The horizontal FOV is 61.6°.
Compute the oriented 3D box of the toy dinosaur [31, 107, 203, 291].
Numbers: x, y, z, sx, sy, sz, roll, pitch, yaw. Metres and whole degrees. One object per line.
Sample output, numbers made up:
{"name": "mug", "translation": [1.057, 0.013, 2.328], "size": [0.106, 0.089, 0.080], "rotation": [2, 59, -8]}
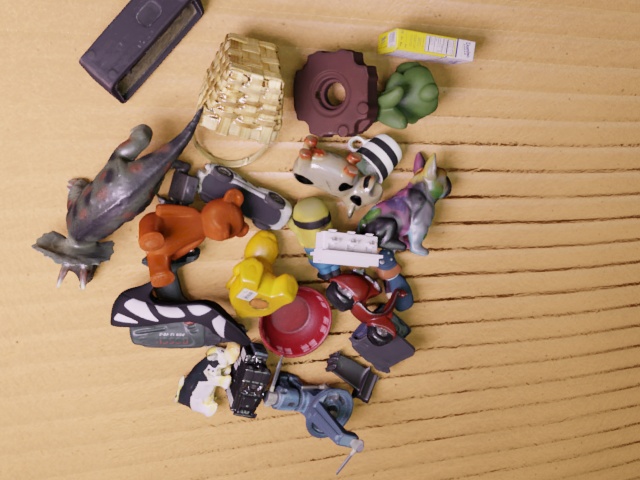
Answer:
{"name": "toy dinosaur", "translation": [-0.349, -0.066, 0.910], "size": [0.131, 0.192, 0.405], "rotation": [32, 124, -32]}

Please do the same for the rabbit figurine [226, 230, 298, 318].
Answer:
{"name": "rabbit figurine", "translation": [-0.118, 0.064, 1.076], "size": [0.122, 0.173, 0.162], "rotation": [15, 142, -19]}

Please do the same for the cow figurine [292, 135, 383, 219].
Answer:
{"name": "cow figurine", "translation": [0.037, -0.121, 1.099], "size": [0.195, 0.085, 0.127], "rotation": [20, 140, -8]}

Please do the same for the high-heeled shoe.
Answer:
{"name": "high-heeled shoe", "translation": [-0.260, 0.163, 1.004], "size": [0.248, 0.086, 0.145], "rotation": [41, 87, -13]}

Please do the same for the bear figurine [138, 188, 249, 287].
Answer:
{"name": "bear figurine", "translation": [-0.219, -0.011, 0.968], "size": [0.196, 0.132, 0.120], "rotation": [-10, 127, -13]}

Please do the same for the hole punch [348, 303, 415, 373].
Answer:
{"name": "hole punch", "translation": [0.143, 0.222, 1.227], "size": [0.116, 0.092, 0.142], "rotation": [-35, 116, 26]}

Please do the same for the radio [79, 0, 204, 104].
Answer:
{"name": "radio", "translation": [-0.302, -0.349, 0.922], "size": [0.073, 0.131, 0.229], "rotation": [40, 88, -10]}

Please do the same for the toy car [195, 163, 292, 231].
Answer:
{"name": "toy car", "translation": [-0.152, -0.084, 1.064], "size": [0.201, 0.056, 0.073], "rotation": [27, 117, -17]}

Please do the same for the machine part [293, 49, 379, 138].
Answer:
{"name": "machine part", "translation": [0.028, -0.280, 1.034], "size": [0.180, 0.056, 0.179], "rotation": [7, 104, 27]}

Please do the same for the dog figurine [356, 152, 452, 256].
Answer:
{"name": "dog figurine", "translation": [0.185, -0.085, 1.153], "size": [0.191, 0.108, 0.219], "rotation": [10, 95, -16]}

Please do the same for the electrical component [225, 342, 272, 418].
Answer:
{"name": "electrical component", "translation": [-0.149, 0.285, 1.125], "size": [0.058, 0.115, 0.134], "rotation": [16, 99, -22]}

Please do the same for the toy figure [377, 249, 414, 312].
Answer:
{"name": "toy figure", "translation": [0.163, 0.087, 1.208], "size": [0.058, 0.064, 0.154], "rotation": [-18, 105, 26]}

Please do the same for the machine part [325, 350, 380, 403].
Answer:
{"name": "machine part", "translation": [0.074, 0.310, 1.232], "size": [0.139, 0.039, 0.084], "rotation": [40, 66, -17]}

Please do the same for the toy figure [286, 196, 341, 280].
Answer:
{"name": "toy figure", "translation": [0.001, -0.005, 1.118], "size": [0.082, 0.089, 0.180], "rotation": [-32, 108, -40]}

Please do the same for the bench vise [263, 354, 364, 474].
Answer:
{"name": "bench vise", "translation": [-0.001, 0.364, 1.133], "size": [0.223, 0.241, 0.129], "rotation": [32, 89, -38]}

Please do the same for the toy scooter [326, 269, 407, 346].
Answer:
{"name": "toy scooter", "translation": [0.110, 0.125, 1.147], "size": [0.184, 0.075, 0.135], "rotation": [44, 66, 9]}

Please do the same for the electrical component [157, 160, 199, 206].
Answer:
{"name": "electrical component", "translation": [-0.273, -0.101, 1.027], "size": [0.045, 0.078, 0.102], "rotation": [12, 102, -41]}

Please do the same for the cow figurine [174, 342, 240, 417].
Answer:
{"name": "cow figurine", "translation": [-0.235, 0.278, 1.125], "size": [0.098, 0.068, 0.167], "rotation": [25, 93, -15]}

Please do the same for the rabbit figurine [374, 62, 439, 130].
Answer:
{"name": "rabbit figurine", "translation": [0.148, -0.272, 1.087], "size": [0.170, 0.159, 0.121], "rotation": [-16, 117, 2]}

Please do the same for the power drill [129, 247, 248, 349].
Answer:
{"name": "power drill", "translation": [-0.267, 0.120, 1.077], "size": [0.232, 0.086, 0.207], "rotation": [-6, 111, -13]}
